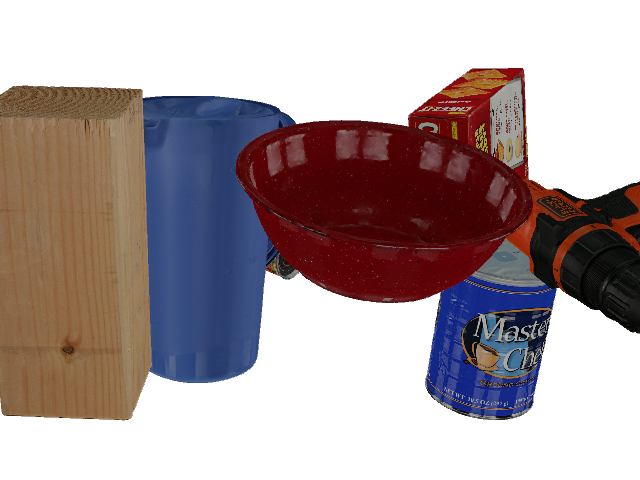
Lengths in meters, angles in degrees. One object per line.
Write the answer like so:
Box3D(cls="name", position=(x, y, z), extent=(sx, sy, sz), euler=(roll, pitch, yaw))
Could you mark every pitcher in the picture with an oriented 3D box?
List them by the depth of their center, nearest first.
Box3D(cls="pitcher", position=(-0.097, -0.006, 0.945), extent=(0.149, 0.243, 0.145), euler=(3, 16, 1))

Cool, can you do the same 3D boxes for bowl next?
Box3D(cls="bowl", position=(0.032, -0.012, 0.589), extent=(0.162, 0.055, 0.162), euler=(6, 27, -3))

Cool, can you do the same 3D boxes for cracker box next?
Box3D(cls="cracker box", position=(0.160, -0.081, 1.125), extent=(0.072, 0.164, 0.213), euler=(4, 22, 25))

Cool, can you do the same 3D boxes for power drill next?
Box3D(cls="power drill", position=(0.235, -0.006, 0.732), extent=(0.187, 0.057, 0.185), euler=(-11, 29, -18))

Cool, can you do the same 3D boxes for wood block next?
Box3D(cls="wood block", position=(-0.167, 0.007, 0.715), extent=(0.091, 0.206, 0.090), euler=(2, 20, 1))

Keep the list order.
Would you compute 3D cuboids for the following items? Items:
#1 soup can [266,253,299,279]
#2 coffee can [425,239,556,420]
Box3D(cls="soup can", position=(-0.069, -0.004, 1.187), extent=(0.102, 0.068, 0.068), euler=(20, 9, 28))
Box3D(cls="coffee can", position=(0.156, 0.076, 0.971), extent=(0.103, 0.140, 0.103), euler=(6, 23, -3))
